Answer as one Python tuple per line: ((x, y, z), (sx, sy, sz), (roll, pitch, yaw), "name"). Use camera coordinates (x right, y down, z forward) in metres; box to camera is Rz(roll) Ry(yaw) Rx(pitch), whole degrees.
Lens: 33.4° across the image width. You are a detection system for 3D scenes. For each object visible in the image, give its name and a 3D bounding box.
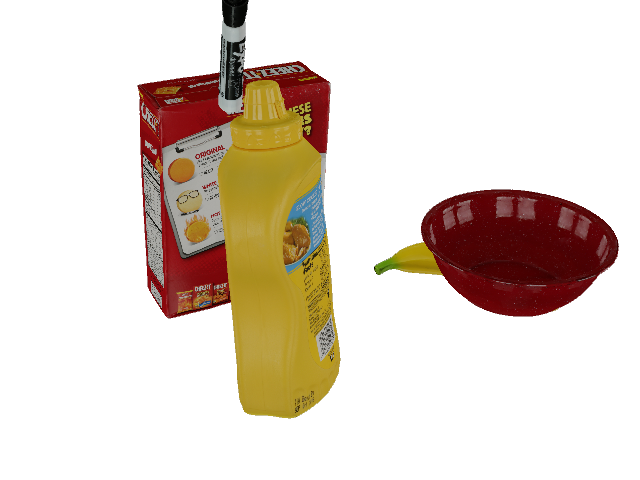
((0.162, 0.016, 0.891), (0.162, 0.055, 0.162), (1, 30, -1), "bowl")
((-0.065, -0.140, 0.787), (0.020, 0.020, 0.121), (0, -33, -7), "marker")
((0.159, 0.034, 1.112), (0.198, 0.037, 0.069), (10, 47, 25), "banana")
((-0.025, 0.001, 0.630), (0.058, 0.192, 0.096), (3, 23, 18), "mustard bottle")
((-0.081, -0.048, 0.993), (0.164, 0.214, 0.072), (-13, 33, -25), "cracker box")
